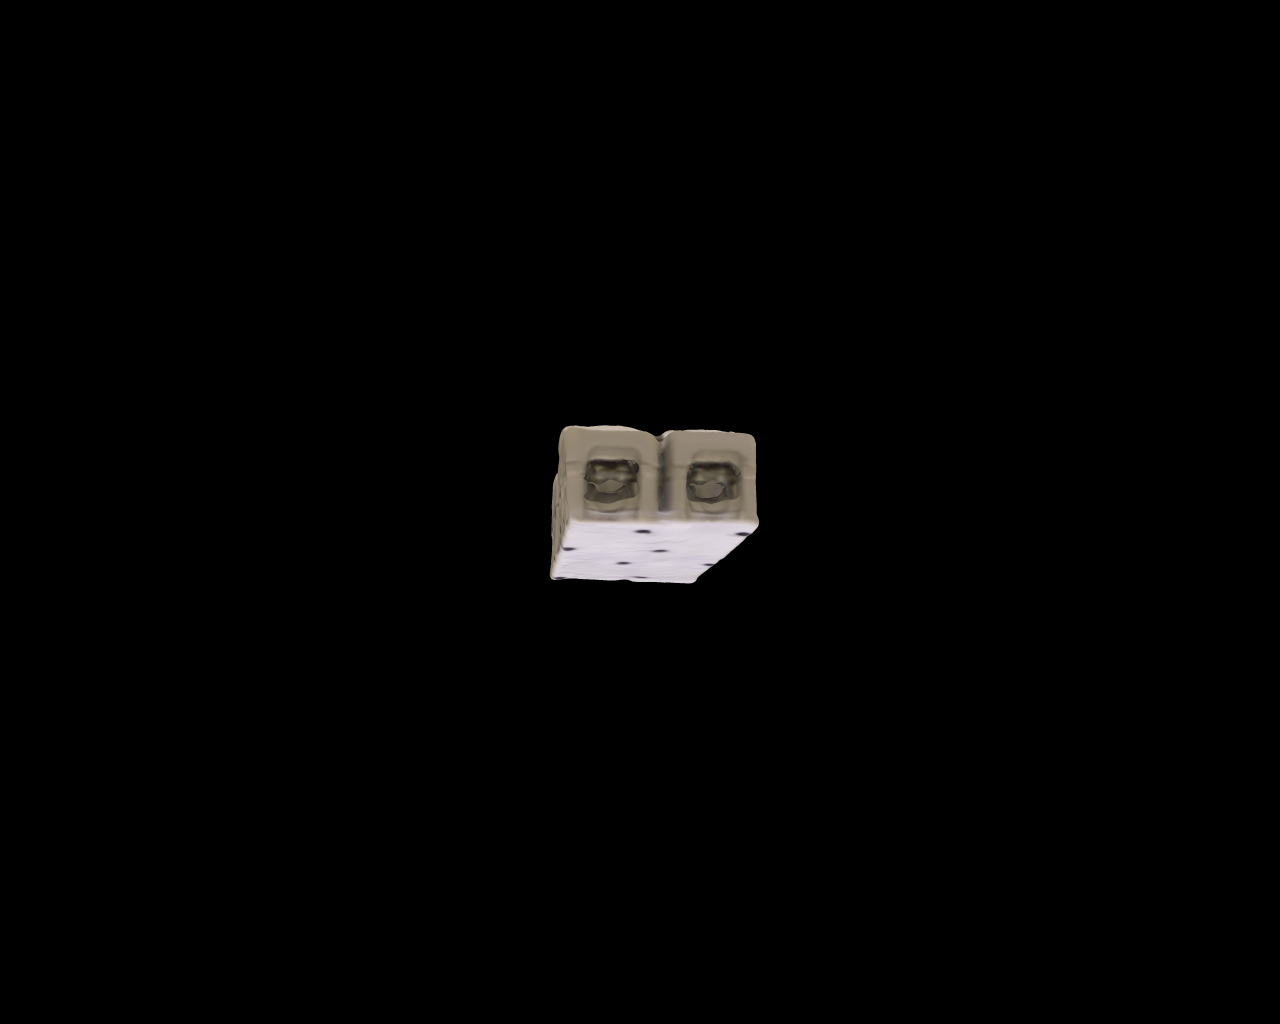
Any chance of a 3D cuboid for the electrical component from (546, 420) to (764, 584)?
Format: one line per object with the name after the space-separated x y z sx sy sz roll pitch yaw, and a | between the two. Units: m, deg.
0.001 -0.003 0.650 0.105 0.060 0.186 2 -13 -7 | electrical component
